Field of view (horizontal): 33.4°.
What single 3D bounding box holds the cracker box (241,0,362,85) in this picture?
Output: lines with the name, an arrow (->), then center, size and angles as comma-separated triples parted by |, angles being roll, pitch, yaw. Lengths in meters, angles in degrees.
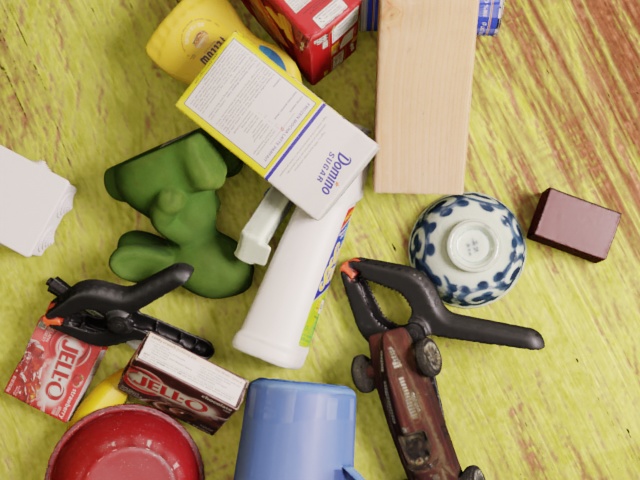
cracker box -> -0.054, -0.268, 1.057 | 0.072, 0.164, 0.214 | -41, 85, -4

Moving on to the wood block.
wood block -> 0.098, -0.155, 1.029 | 0.091, 0.090, 0.206 | 2, 120, 3

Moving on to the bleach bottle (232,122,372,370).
bleach bottle -> -0.007, 0.001, 1.064 | 0.068, 0.102, 0.251 | 21, 87, 11

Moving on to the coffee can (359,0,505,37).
coffee can -> 0.112, -0.260, 1.079 | 0.140, 0.103, 0.103 | 3, 86, 2

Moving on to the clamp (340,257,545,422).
clamp -> 0.109, 0.087, 1.066 | 0.165, 0.036, 0.210 | -45, 80, 24

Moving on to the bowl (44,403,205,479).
bowl -> -0.190, 0.246, 1.054 | 0.162, 0.055, 0.162 | 0, 89, -15

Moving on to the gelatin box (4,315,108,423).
gelatin box -> -0.272, 0.133, 1.101 | 0.073, 0.030, 0.089 | 26, 87, 4

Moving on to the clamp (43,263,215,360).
clamp -> -0.188, 0.080, 1.065 | 0.172, 0.039, 0.120 | -6, 121, 18

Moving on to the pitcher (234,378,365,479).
pitcher -> -0.018, 0.260, 1.031 | 0.149, 0.145, 0.243 | 7, 83, -12

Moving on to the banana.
banana -> -0.235, 0.225, 1.092 | 0.069, 0.037, 0.198 | 8, 87, -17

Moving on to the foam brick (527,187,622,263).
foam brick -> 0.257, -0.014, 1.080 | 0.078, 0.053, 0.051 | 21, 87, 3

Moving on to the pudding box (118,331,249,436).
pudding box -> -0.137, 0.143, 1.056 | 0.113, 0.090, 0.039 | 26, 58, -8

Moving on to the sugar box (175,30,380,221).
sugar box -> -0.039, -0.107, 1.010 | 0.176, 0.048, 0.093 | 40, 98, 2

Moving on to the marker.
marker -> -0.233, 0.076, 1.109 | 0.121, 0.020, 0.020 | 33, 87, 4

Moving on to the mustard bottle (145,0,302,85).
mustard bottle -> -0.076, -0.160, 1.066 | 0.191, 0.058, 0.096 | 43, 90, 4
